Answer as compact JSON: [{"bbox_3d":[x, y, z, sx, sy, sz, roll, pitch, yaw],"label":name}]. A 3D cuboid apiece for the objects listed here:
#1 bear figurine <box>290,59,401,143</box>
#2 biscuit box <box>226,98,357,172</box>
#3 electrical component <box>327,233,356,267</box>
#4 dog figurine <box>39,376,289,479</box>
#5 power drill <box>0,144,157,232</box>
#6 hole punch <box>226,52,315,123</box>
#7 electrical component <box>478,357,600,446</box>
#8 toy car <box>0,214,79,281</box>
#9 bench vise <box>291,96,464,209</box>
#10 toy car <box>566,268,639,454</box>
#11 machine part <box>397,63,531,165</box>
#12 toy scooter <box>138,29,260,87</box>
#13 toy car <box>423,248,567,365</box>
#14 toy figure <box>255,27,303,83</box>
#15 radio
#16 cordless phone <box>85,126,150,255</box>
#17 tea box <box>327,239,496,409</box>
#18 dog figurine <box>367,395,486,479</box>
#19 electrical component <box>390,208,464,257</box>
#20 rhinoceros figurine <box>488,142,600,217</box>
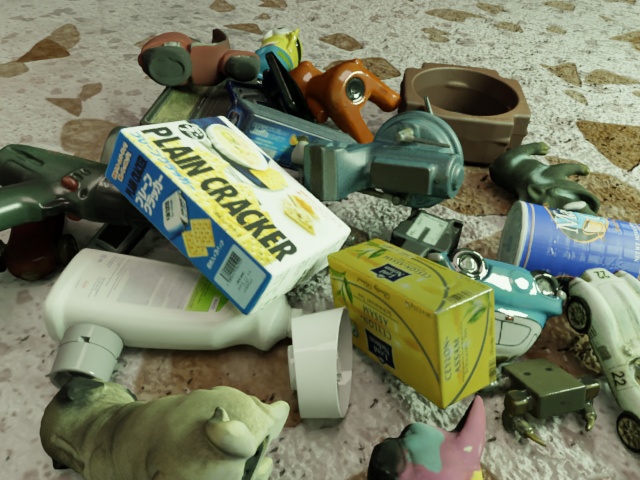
[{"bbox_3d":[0.016,-0.231,0.895,0.120,0.131,0.196,-57,31,-10],"label":"bear figurine"},{"bbox_3d":[-0.032,-0.131,0.731,0.202,0.059,0.063,11,29,-38],"label":"biscuit box"},{"bbox_3d":[-0.001,-0.002,0.649,0.094,0.063,0.021,25,46,22],"label":"electrical component"},{"bbox_3d":[-0.134,0.143,0.400,0.191,0.172,0.121,24,33,10],"label":"dog figurine"},{"bbox_3d":[-0.290,-0.031,0.556,0.232,0.085,0.207,22,39,20],"label":"power drill"},{"bbox_3d":[-0.068,-0.196,0.802,0.092,0.115,0.142,-31,68,14],"label":"hole punch"},{"bbox_3d":[0.213,0.152,0.514,0.102,0.045,0.078,-9,15,-19],"label":"electrical component"},{"bbox_3d":[-0.342,-0.032,0.659,0.089,0.053,0.202,-8,47,-12],"label":"toy car"},{"bbox_3d":[0.089,-0.102,0.682,0.224,0.128,0.240,-1,19,35],"label":"bench vise"},{"bbox_3d":[0.308,0.118,0.517,0.073,0.056,0.202,-7,64,-14],"label":"toy car"},{"bbox_3d":[0.232,-0.212,0.894,0.202,0.087,0.201,8,42,1],"label":"machine part"},{"bbox_3d":[-0.190,-0.292,0.846,0.184,0.075,0.135,-3,41,-14],"label":"toy scooter"},{"bbox_3d":[0.167,0.078,0.559,0.162,0.109,0.103,15,65,-6],"label":"toy car"},{"bbox_3d":[-0.084,-0.326,0.999,0.082,0.089,0.180,6,49,7],"label":"toy figure"},{"bbox_3d":[-0.179,-0.200,0.849,0.131,0.073,0.230,7,42,3],"label":"radio"},{"bbox_3d":[-0.249,-0.045,0.675,0.147,0.088,0.184,25,64,21],"label":"cordless phone"},{"bbox_3d":[0.081,0.069,0.510,0.068,0.098,0.170,-18,21,-26],"label":"tea box"},{"bbox_3d":[0.119,0.224,0.376,0.192,0.108,0.219,12,39,9],"label":"dog figurine"},{"bbox_3d":[0.123,0.012,0.657,0.075,0.047,0.119,19,44,17],"label":"electrical component"},{"bbox_3d":[0.311,-0.068,0.739,0.112,0.073,0.190,-9,40,-20],"label":"rhinoceros figurine"}]
